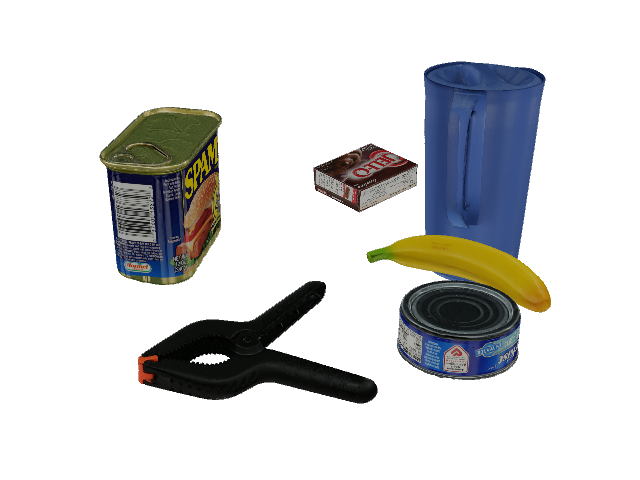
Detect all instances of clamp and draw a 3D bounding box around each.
[{"bbox_3d":[-0.059,0.109,0.980,0.209,0.036,0.165,-12,37,-22],"label":"clamp"}]

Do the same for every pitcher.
[{"bbox_3d":[0.175,-0.074,1.215,0.149,0.243,0.145,-9,24,-22],"label":"pitcher"}]

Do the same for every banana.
[{"bbox_3d":[0.143,0.028,1.028,0.198,0.037,0.069,14,42,36],"label":"banana"}]

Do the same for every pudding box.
[{"bbox_3d":[0.061,-0.085,1.431,0.113,0.039,0.090,-28,39,-34],"label":"pudding box"}]

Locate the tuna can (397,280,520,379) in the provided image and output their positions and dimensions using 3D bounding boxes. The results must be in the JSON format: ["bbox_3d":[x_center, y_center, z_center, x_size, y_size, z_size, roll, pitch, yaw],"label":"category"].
[{"bbox_3d":[0.097,0.061,0.750,0.086,0.034,0.086,0,26,0],"label":"tuna can"}]

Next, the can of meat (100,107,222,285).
[{"bbox_3d":[-0.100,-0.030,0.699,0.057,0.084,0.102,6,27,10],"label":"can of meat"}]
